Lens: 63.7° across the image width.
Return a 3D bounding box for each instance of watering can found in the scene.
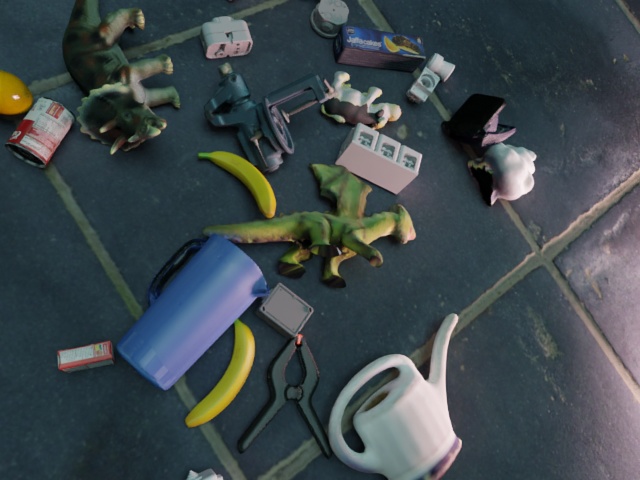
[{"bbox_3d":[0.177,0.301,0.931,0.351,0.102,0.225,-30,86,-25],"label":"watering can"}]

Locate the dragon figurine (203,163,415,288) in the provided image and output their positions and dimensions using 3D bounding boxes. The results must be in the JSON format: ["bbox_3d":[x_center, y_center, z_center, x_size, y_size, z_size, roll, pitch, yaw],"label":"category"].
[{"bbox_3d":[0.003,-0.050,1.001,0.409,0.119,0.249,17,52,-10],"label":"dragon figurine"}]

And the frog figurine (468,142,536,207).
[{"bbox_3d":[0.432,-0.164,1.158,0.160,0.120,0.140,-23,64,-12],"label":"frog figurine"}]
